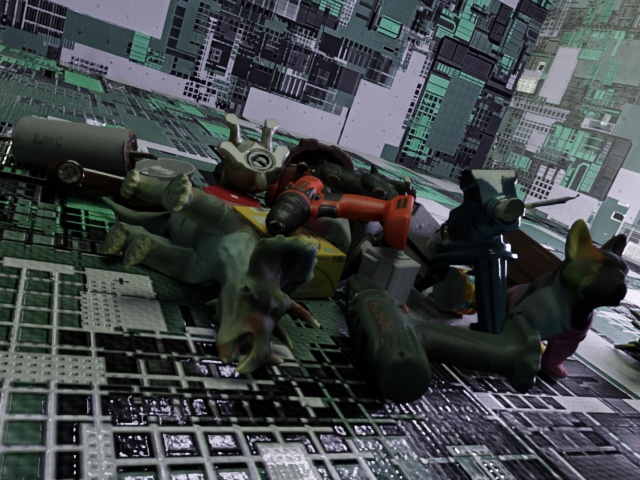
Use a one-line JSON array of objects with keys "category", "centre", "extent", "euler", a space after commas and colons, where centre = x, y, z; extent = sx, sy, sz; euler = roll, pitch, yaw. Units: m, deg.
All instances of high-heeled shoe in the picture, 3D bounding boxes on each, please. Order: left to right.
[{"category": "high-heeled shoe", "centre": [0.108, 0.052, 0.893], "extent": [0.145, 0.086, 0.249], "euler": [52, 39, -2]}]

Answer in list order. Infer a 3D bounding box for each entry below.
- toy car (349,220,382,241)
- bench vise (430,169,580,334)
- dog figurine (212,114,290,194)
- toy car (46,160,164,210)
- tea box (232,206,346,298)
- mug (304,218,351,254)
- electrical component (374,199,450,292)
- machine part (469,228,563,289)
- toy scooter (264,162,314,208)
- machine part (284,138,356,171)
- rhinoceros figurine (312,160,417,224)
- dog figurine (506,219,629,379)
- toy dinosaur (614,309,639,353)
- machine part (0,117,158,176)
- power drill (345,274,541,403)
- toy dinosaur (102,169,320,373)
[{"category": "toy car", "centre": [0.067, -0.039, 1.022], "extent": [0.162, 0.109, 0.103], "euler": [22, 15, 10]}, {"category": "bench vise", "centre": [0.226, 0.030, 0.730], "extent": [0.129, 0.240, 0.223], "euler": [1, -8, -16]}, {"category": "dog figurine", "centre": [-0.138, -0.110, 0.983], "extent": [0.121, 0.190, 0.172], "euler": [11, 49, -13]}, {"category": "toy car", "centre": [-0.299, -0.076, 0.802], "extent": [0.202, 0.053, 0.089], "euler": [14, -5, -26]}, {"category": "tea box", "centre": [-0.054, 0.014, 0.758], "extent": [0.098, 0.068, 0.170], "euler": [4, 23, -37]}, {"category": "mug", "centre": [-0.002, -0.003, 0.834], "extent": [0.110, 0.080, 0.107], "euler": [-26, 20, 2]}, {"category": "electrical component", "centre": [0.152, 0.013, 0.848], "extent": [0.115, 0.058, 0.134], "euler": [44, 41, -6]}, {"category": "machine part", "centre": [0.350, 0.060, 0.934], "extent": [0.201, 0.087, 0.201], "euler": [40, 3, 16]}, {"category": "toy scooter", "centre": [-0.056, -0.086, 0.986], "extent": [0.075, 0.135, 0.184], "euler": [15, 15, -14]}, {"category": "machine part", "centre": [-0.016, -0.123, 1.108], "extent": [0.179, 0.179, 0.056], "euler": [16, 12, -13]}, {"category": "rhinoceros figurine", "centre": [0.078, -0.086, 0.943], "extent": [0.190, 0.073, 0.112], "euler": [12, 31, -10]}, {"category": "dog figurine", "centre": [0.327, 0.072, 0.750], "extent": [0.108, 0.219, 0.192], "euler": [19, 15, -15]}, {"category": "toy dinosaur", "centre": [0.668, 0.197, 0.964], "extent": [0.471, 0.105, 0.199], "euler": [15, 12, -35]}, {"category": "machine part", "centre": [-0.382, -0.147, 0.845], "extent": [0.243, 0.079, 0.079], "euler": [7, 16, -6]}, {"category": "power drill", "centre": [0.133, 0.102, 0.623], "extent": [0.207, 0.085, 0.232], "euler": [13, 19, -3]}, {"category": "toy dinosaur", "centre": [-0.135, 0.003, 0.631], "extent": [0.192, 0.131, 0.405], "euler": [30, 0, -32]}]
